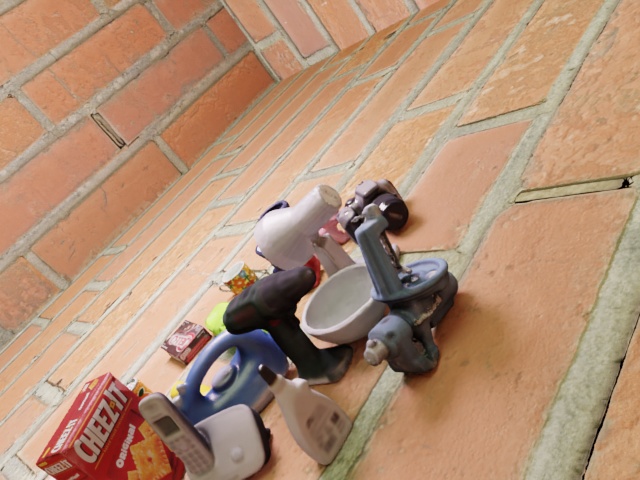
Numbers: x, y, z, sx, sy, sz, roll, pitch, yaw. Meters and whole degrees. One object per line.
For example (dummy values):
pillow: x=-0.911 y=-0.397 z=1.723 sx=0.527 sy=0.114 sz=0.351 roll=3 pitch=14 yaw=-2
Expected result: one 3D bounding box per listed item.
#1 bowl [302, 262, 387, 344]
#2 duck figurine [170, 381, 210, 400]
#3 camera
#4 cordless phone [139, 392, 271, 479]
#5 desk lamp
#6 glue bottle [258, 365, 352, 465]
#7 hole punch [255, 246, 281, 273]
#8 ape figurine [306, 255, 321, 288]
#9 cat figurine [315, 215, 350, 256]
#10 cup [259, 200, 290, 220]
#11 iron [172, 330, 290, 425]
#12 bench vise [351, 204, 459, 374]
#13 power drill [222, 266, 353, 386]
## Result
bowl: x=0.054 y=0.121 z=0.979 sx=0.167 sy=0.075 sz=0.167 roll=-31 pitch=24 yaw=16
duck figurine: x=-0.243 y=0.298 z=1.074 sx=0.077 sy=0.086 sz=0.104 roll=-36 pitch=23 yaw=5
camera: x=0.114 y=-0.062 z=1.196 sx=0.143 sy=0.101 sz=0.136 roll=-40 pitch=23 yaw=-3
cordless phone: x=-0.174 y=0.287 z=0.865 sx=0.147 sy=0.185 sz=0.094 roll=-32 pitch=24 yaw=16
desk lamp: x=0.010 y=0.004 z=1.082 sx=0.202 sy=0.214 sz=0.118 roll=-25 pitch=26 yaw=28
glue bottle: x=-0.027 y=0.226 z=0.778 sx=0.037 sy=0.173 sz=0.078 roll=-6 pitch=39 yaw=51
hole punch: x=-0.081 y=0.017 z=1.348 sx=0.100 sy=0.091 sz=0.109 roll=-3 pitch=41 yaw=54
ape figurine: x=-0.041 y=0.053 z=1.222 sx=0.078 sy=0.092 sz=0.076 roll=-48 pitch=25 yaw=-21
cat figurine: x=0.005 y=-0.034 z=1.282 sx=0.128 sy=0.118 sz=0.067 roll=-44 pitch=24 yaw=-12
cup: x=-0.098 y=-0.034 z=1.463 sx=0.091 sy=0.095 sz=0.118 roll=-29 pitch=25 yaw=22
iron: x=-0.171 y=0.246 z=0.994 sx=0.259 sy=0.142 sz=0.118 roll=-48 pitch=25 yaw=-22
bench vise: x=0.112 y=0.068 z=0.806 sx=0.121 sy=0.220 sz=0.207 roll=-24 pitch=27 yaw=30
power drill: x=-0.043 y=0.138 z=0.918 sx=0.229 sy=0.209 sz=0.076 roll=-18 pitch=30 yaw=39
